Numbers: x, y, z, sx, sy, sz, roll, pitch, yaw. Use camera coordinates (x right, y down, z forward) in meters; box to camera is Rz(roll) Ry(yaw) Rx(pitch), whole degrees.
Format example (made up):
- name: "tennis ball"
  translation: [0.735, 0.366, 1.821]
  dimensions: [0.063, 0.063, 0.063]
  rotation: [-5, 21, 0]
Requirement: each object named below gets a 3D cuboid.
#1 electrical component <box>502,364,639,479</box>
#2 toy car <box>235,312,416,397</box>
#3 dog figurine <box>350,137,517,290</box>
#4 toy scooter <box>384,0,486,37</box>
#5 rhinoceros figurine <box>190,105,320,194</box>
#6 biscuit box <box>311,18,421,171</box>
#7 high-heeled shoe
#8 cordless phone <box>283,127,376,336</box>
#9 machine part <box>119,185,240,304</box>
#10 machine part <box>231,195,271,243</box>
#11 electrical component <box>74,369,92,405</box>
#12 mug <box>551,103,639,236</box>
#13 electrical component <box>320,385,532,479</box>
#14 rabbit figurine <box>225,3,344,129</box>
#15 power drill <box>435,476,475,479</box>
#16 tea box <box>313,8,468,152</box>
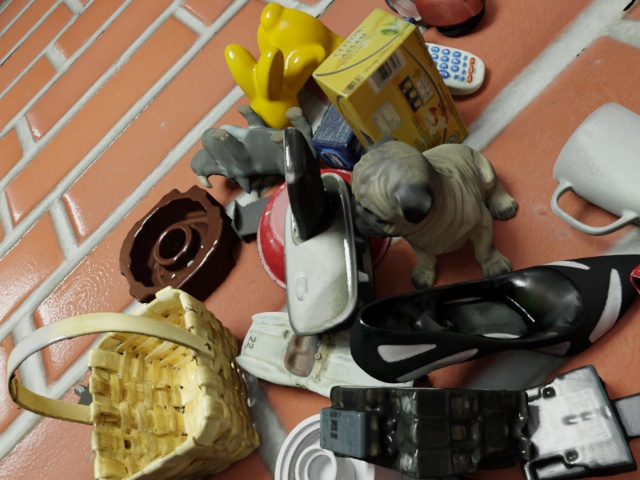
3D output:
- name: "electrical component"
  translation: [0.204, 0.136, 0.399]
  dimensions: [0.119, 0.047, 0.075]
  rotation: [-21, 54, 24]
- name: "toy car"
  translation: [0.003, 0.119, 0.538]
  dimensions: [0.202, 0.056, 0.073]
  rotation: [4, 65, 36]
- name: "dog figurine"
  translation: [0.099, -0.058, 0.493]
  dimensions: [0.121, 0.190, 0.172]
  rotation: [-20, 52, 23]
- name: "toy scooter"
  translation: [0.125, -0.337, 0.684]
  dimensions: [0.075, 0.135, 0.184]
  rotation: [-48, 49, -2]
- name: "rhinoceros figurine"
  translation: [-0.089, -0.115, 0.714]
  dimensions: [0.191, 0.112, 0.073]
  rotation: [1, 49, 25]
- name: "biscuit box"
  translation: [0.064, -0.184, 0.681]
  dimensions: [0.063, 0.059, 0.202]
  rotation: [17, 73, 38]
- name: "high-heeled shoe"
  translation: [0.143, 0.044, 0.420]
  dimensions: [0.249, 0.145, 0.086]
  rotation: [-30, 48, 5]
- name: "cordless phone"
  translation: [-0.001, -0.001, 0.459]
  dimensions: [0.089, 0.184, 0.146]
  rotation: [-6, 70, 6]
- name: "machine part"
  translation: [-0.191, 0.012, 0.735]
  dimensions: [0.179, 0.056, 0.179]
  rotation: [-16, 55, 24]
- name: "machine part"
  translation: [-0.052, -0.031, 0.681]
  dimensions: [0.139, 0.039, 0.084]
  rotation: [-7, 64, 29]
- name: "electrical component"
  translation: [-0.287, 0.196, 0.709]
  dimensions: [0.094, 0.021, 0.063]
  rotation: [13, 70, 39]
- name: "mug"
  translation: [0.260, -0.048, 0.454]
  dimensions: [0.109, 0.080, 0.107]
  rotation: [-44, 56, -4]
- name: "electrical component"
  translation: [0.070, 0.139, 0.404]
  dimensions: [0.115, 0.134, 0.058]
  rotation: [-29, 57, 60]
- name: "rabbit figurine"
  translation: [-0.048, -0.219, 0.735]
  dimensions: [0.122, 0.162, 0.173]
  rotation: [14, 89, 26]
- name: "power drill"
  translation: [0.098, 0.271, 0.367]
  dimensions: [0.232, 0.085, 0.207]
  rotation: [1, 60, 33]
- name: "tea box"
  translation: [0.080, -0.142, 0.570]
  dimensions: [0.098, 0.169, 0.068]
  rotation: [-44, 49, 1]
